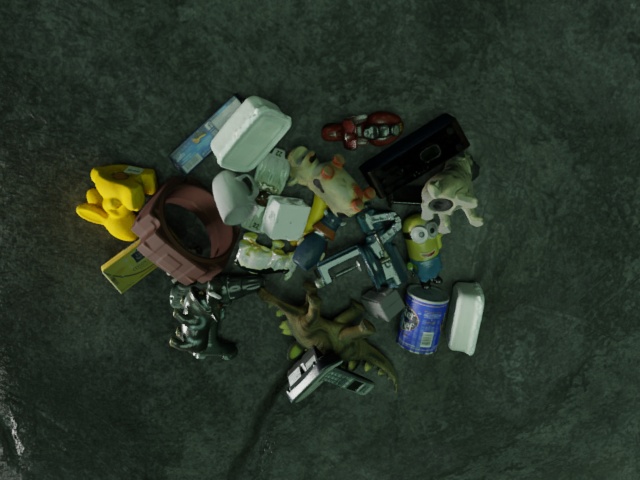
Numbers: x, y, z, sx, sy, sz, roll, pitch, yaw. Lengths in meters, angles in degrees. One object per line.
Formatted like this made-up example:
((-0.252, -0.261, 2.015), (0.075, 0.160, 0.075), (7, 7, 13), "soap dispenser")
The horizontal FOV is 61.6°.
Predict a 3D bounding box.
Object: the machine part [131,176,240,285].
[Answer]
((-0.280, -0.023, 1.149), (0.087, 0.201, 0.201), (-32, 118, 34), "machine part")

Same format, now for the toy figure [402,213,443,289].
((0.240, 0.024, 1.264), (0.082, 0.089, 0.179), (-33, 122, -31), "toy figure")

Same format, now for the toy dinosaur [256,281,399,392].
((0.041, 0.244, 1.319), (0.471, 0.105, 0.198), (30, 112, -15), "toy dinosaur")

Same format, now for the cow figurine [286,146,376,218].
((0.010, -0.126, 1.158), (0.195, 0.085, 0.127), (43, 144, -7), "cow figurine")

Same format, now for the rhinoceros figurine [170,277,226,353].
((-0.273, 0.172, 1.220), (0.112, 0.073, 0.190), (19, 104, -2), "rhinoceros figurine")

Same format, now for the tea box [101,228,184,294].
((-0.397, 0.036, 1.199), (0.169, 0.098, 0.068), (-41, 109, -17), "tea box")

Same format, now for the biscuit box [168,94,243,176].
((-0.237, -0.229, 1.169), (0.202, 0.063, 0.059), (-39, 106, 10), "biscuit box")

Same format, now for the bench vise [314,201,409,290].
((0.089, 0.031, 1.242), (0.241, 0.129, 0.223), (-26, 105, 1), "bench vise")

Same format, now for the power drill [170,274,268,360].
((-0.240, 0.183, 1.294), (0.232, 0.086, 0.207), (0, 112, -1), "power drill")

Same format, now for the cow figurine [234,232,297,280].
((-0.114, 0.050, 1.260), (0.167, 0.068, 0.098), (17, 120, -5), "cow figurine")

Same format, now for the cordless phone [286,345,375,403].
((0.026, 0.342, 1.275), (0.184, 0.089, 0.146), (29, 115, -25), "cordless phone")

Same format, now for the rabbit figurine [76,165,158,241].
((-0.447, -0.071, 1.187), (0.162, 0.122, 0.173), (4, 127, -4), "rabbit figurine")

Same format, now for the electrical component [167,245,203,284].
((-0.320, 0.055, 1.266), (0.102, 0.045, 0.078), (-24, 106, 5), "electrical component")

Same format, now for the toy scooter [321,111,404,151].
((0.096, -0.231, 1.146), (0.184, 0.135, 0.075), (-7, 107, -2), "toy scooter")

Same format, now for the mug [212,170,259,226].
((-0.185, -0.103, 1.165), (0.109, 0.081, 0.107), (-42, 67, 32), "mug")

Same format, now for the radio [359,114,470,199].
((0.203, -0.182, 1.168), (0.230, 0.131, 0.073), (-32, 105, 7), "radio")

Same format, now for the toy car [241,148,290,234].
((-0.122, -0.111, 1.215), (0.073, 0.056, 0.201), (19, 107, -8), "toy car")

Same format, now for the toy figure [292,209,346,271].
((-0.003, -0.005, 1.212), (0.064, 0.058, 0.154), (41, 81, -32), "toy figure")

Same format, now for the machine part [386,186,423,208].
((0.221, -0.096, 1.233), (0.139, 0.084, 0.039), (7, 151, 5), "machine part")

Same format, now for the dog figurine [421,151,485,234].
((0.276, -0.133, 1.147), (0.121, 0.190, 0.172), (-8, 149, 23), "dog figurine")
